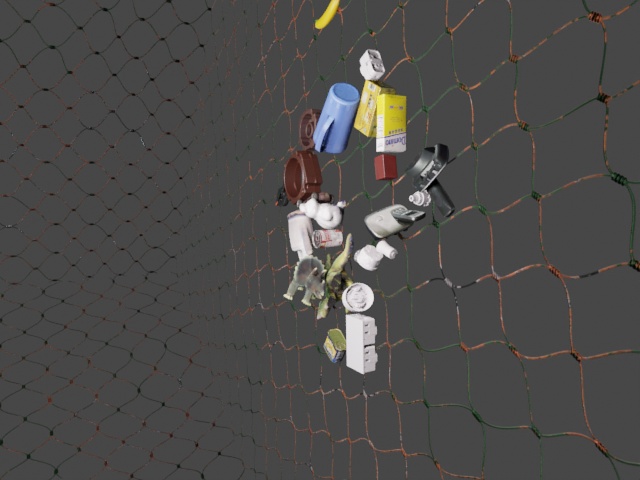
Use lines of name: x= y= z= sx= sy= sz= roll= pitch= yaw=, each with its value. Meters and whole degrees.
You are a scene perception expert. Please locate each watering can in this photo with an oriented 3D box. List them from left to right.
watering can: x=-0.068 y=-0.020 z=2.113 sx=0.345 sy=0.104 sz=0.226 roll=140 pitch=123 yaw=-79

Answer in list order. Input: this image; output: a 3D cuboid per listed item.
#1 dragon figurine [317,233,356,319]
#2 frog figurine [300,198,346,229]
dragon figurine: x=0.050 y=0.132 z=1.967 sx=0.246 sy=0.122 sz=0.405 roll=-137 pitch=54 yaw=-61
frog figurine: x=0.006 y=-0.099 z=1.958 sx=0.138 sy=0.160 sz=0.122 roll=12 pitch=105 yaw=60
